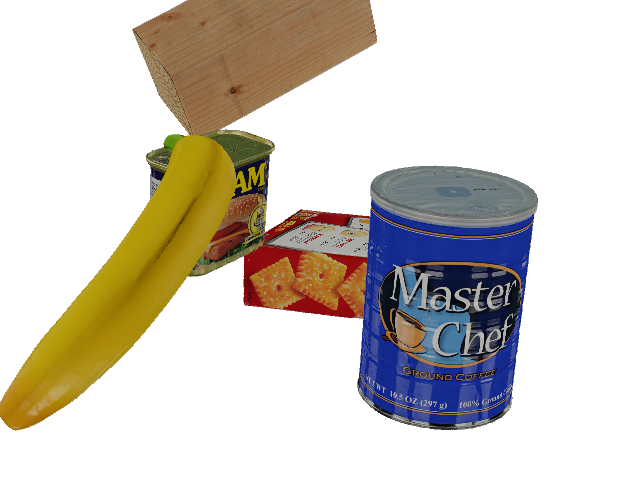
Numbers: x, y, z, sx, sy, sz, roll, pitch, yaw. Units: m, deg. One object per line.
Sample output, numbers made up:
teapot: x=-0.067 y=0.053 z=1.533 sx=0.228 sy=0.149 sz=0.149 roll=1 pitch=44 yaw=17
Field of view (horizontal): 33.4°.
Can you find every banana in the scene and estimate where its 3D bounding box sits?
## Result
banana: x=-0.087 y=0.009 z=0.525 sx=0.037 sy=0.197 sz=0.070 roll=42 pitch=-41 yaw=-19

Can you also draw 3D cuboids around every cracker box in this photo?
cracker box: x=0.051 y=0.027 z=1.064 sx=0.214 sy=0.072 sz=0.164 roll=7 pitch=15 yaw=18

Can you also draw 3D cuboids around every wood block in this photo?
wood block: x=-0.059 y=-0.195 z=1.020 sx=0.206 sy=0.090 sz=0.091 roll=-30 pitch=-38 yaw=-11

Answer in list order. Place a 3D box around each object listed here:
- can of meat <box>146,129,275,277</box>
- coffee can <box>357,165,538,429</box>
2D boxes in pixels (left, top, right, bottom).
can of meat: x=-0.083 y=-0.029 z=0.804 sx=0.058 sy=0.084 sz=0.101 roll=20 pitch=28 yaw=31
coffee can: x=0.078 y=0.034 z=0.679 sx=0.103 sy=0.140 sz=0.103 roll=3 pitch=20 yaw=-1
